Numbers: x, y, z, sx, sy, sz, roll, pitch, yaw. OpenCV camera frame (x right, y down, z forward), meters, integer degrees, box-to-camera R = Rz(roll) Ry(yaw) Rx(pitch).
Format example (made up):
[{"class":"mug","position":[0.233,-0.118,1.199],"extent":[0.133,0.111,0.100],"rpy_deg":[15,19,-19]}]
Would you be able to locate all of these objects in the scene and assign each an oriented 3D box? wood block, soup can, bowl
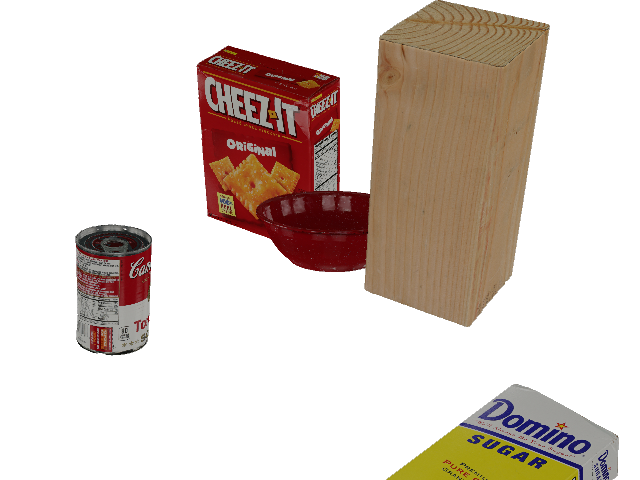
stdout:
[{"class":"wood block","position":[0.095,-0.055,0.772],"extent":[0.091,0.206,0.090],"rpy_deg":[19,37,25]},{"class":"soup can","position":[-0.189,0.045,0.972],"extent":[0.068,0.102,0.068],"rpy_deg":[5,21,-2]},{"class":"bowl","position":[0.013,-0.007,1.112],"extent":[0.162,0.055,0.162],"rpy_deg":[0,17,0]}]

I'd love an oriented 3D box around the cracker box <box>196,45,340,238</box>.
[{"class":"cracker box","position":[-0.062,-0.106,1.277],"extent":[0.164,0.214,0.072],"rpy_deg":[20,40,27]}]

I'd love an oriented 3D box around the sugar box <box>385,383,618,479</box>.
[{"class":"sugar box","position":[0.110,0.169,0.718],"extent":[0.176,0.048,0.093],"rpy_deg":[-32,39,-29]}]
